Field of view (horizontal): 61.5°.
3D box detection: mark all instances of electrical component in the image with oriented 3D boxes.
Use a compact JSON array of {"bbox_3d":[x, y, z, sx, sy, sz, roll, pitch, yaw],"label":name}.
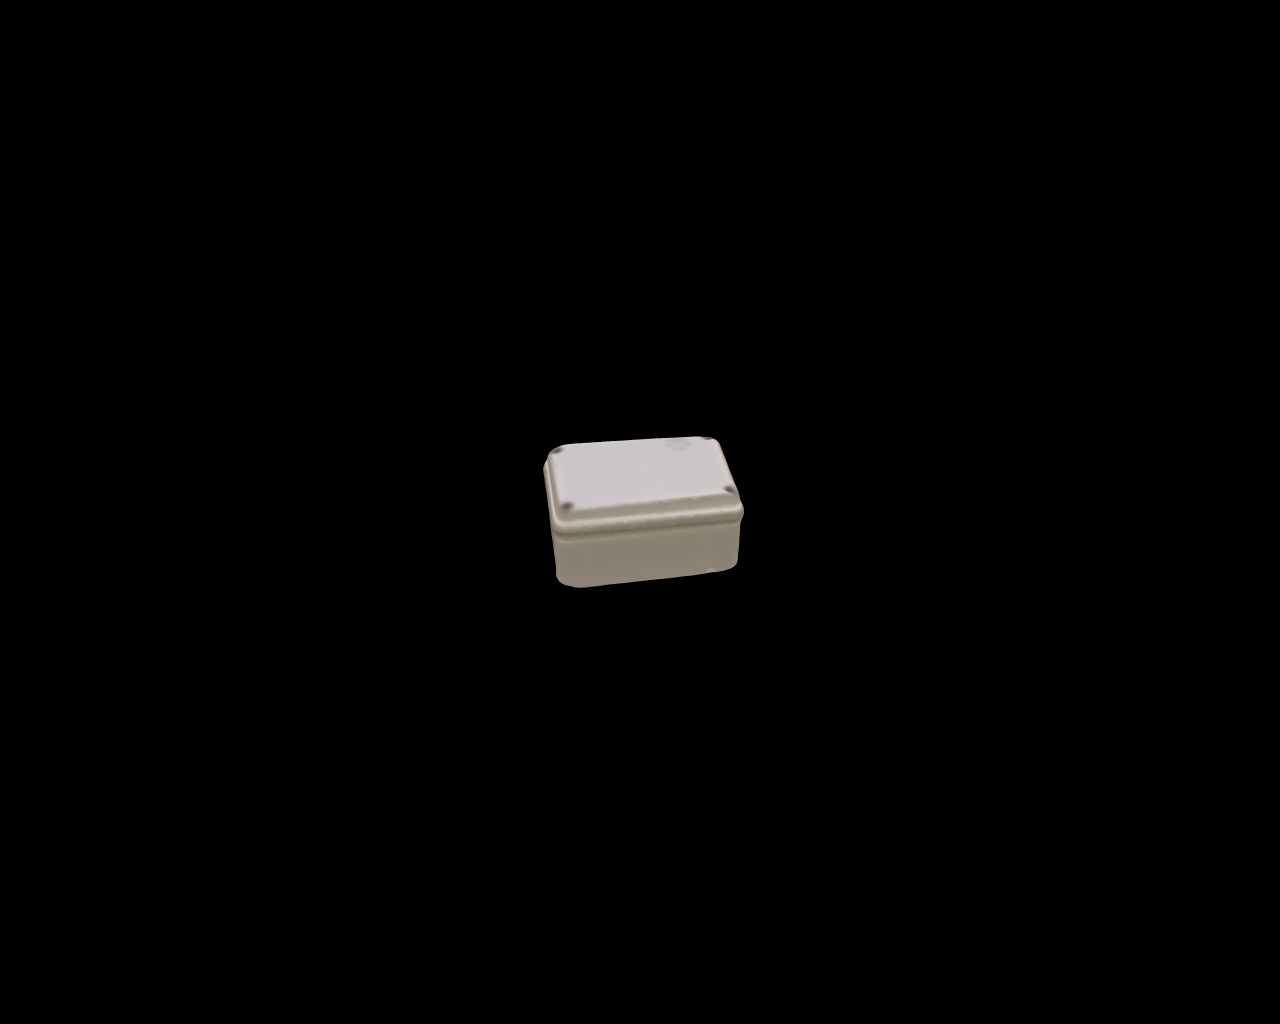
[{"bbox_3d":[0.001,-0.003,0.650,0.113,0.057,0.078,-5,36,-7],"label":"electrical component"}]
